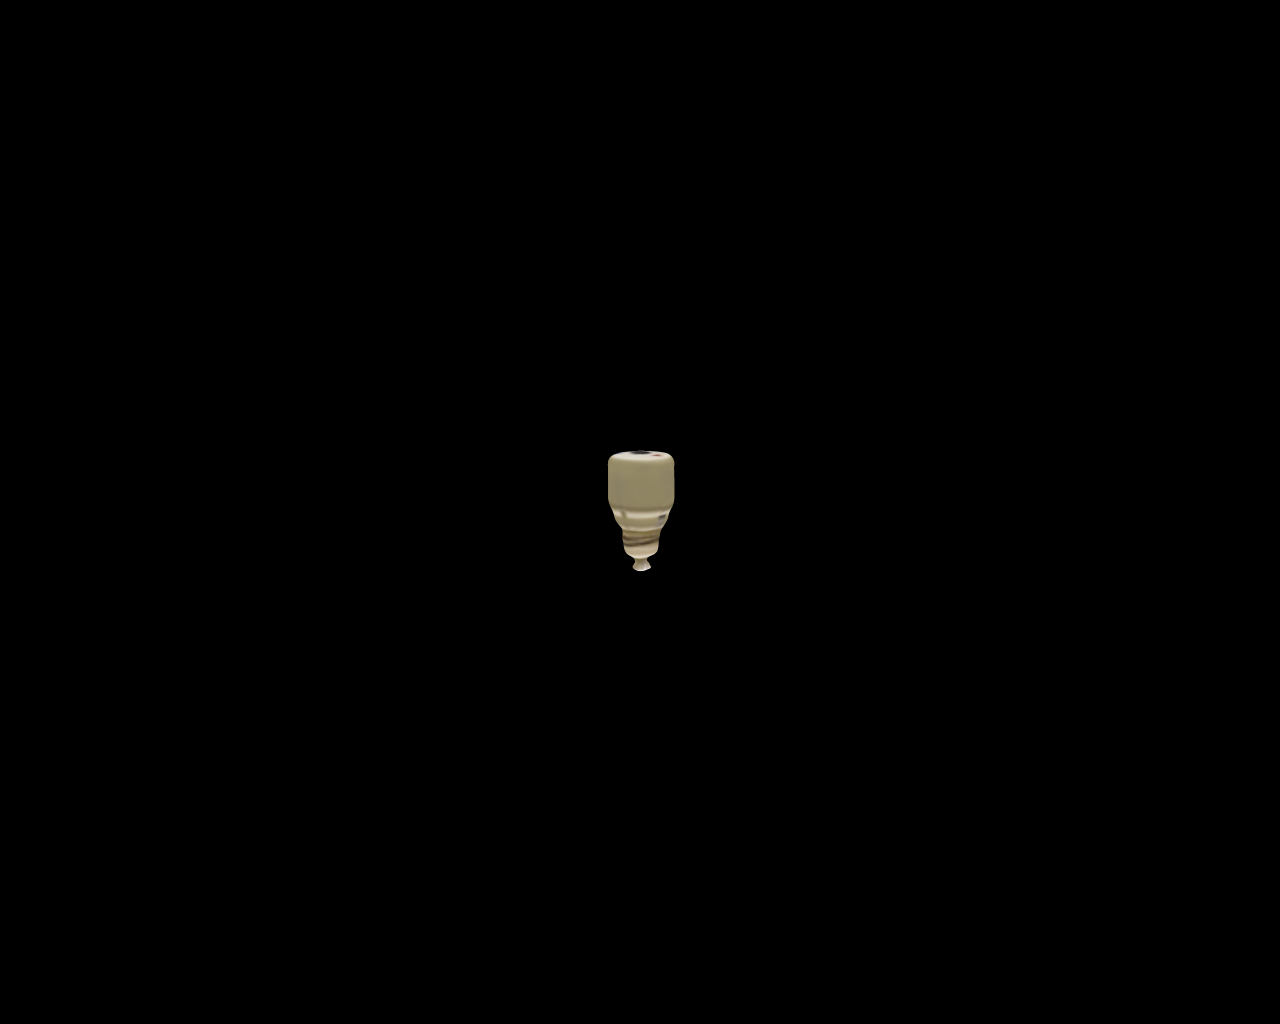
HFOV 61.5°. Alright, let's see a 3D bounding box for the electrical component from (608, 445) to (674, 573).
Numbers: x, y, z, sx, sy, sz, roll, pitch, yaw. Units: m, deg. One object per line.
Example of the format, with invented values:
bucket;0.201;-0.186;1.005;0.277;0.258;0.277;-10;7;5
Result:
electrical component;0.001;-0.003;0.650;0.040;0.078;0.040;0;12;0
